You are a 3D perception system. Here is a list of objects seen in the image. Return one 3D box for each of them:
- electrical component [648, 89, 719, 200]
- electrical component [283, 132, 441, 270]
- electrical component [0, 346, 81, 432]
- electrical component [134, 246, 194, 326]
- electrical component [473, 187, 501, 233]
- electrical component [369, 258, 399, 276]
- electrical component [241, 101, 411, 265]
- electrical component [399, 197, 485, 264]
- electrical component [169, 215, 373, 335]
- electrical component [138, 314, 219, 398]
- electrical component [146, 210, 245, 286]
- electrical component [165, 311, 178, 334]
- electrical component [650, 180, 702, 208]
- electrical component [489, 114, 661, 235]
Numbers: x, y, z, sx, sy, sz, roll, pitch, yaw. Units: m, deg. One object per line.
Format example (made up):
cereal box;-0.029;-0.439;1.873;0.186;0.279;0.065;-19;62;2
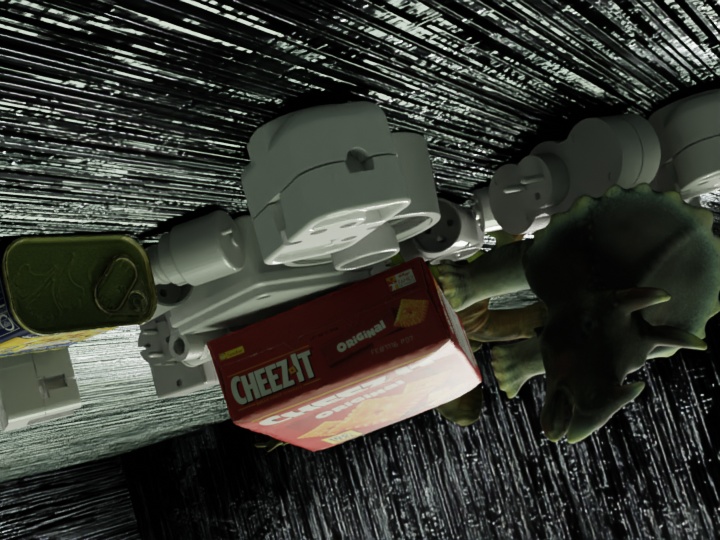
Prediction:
electrical component;0.239;-0.089;0.754;0.054;0.059;0.095;-16;172;-5
electrical component;-0.004;-0.034;0.644;0.108;0.060;0.108;-16;172;-2
electrical component;-0.227;0.057;0.715;0.056;0.089;0.050;-12;170;-26
electrical component;-0.153;0.015;0.737;0.043;0.043;0.081;-9;169;-41
electrical component;0.121;-0.051;0.840;0.065;0.044;0.044;-11;171;-2
electrical component;0.000;0.000;0.837;0.077;0.065;0.047;-22;163;32
electrical component;-0.021;-0.045;0.542;0.054;0.059;0.095;-12;171;-26
electrical component;0.053;-0.026;0.858;0.079;0.044;0.077;-19;171;18
electrical component;-0.067;0.000;0.759;0.109;0.056;0.109;-8;168;-44
electrical component;-0.157;0.060;0.884;0.047;0.083;0.076;-19;171;16
electrical component;-0.109;-0.009;0.674;0.078;0.040;0.040;-18;171;16
electrical component;-0.119;0.023;0.840;0.083;0.047;0.076;-9;168;-41
electrical component;0.248;-0.069;0.896;0.054;0.059;0.095;-20;171;23
electrical component;0.133;-0.063;0.743;0.074;0.052;0.138;-11;170;-33
